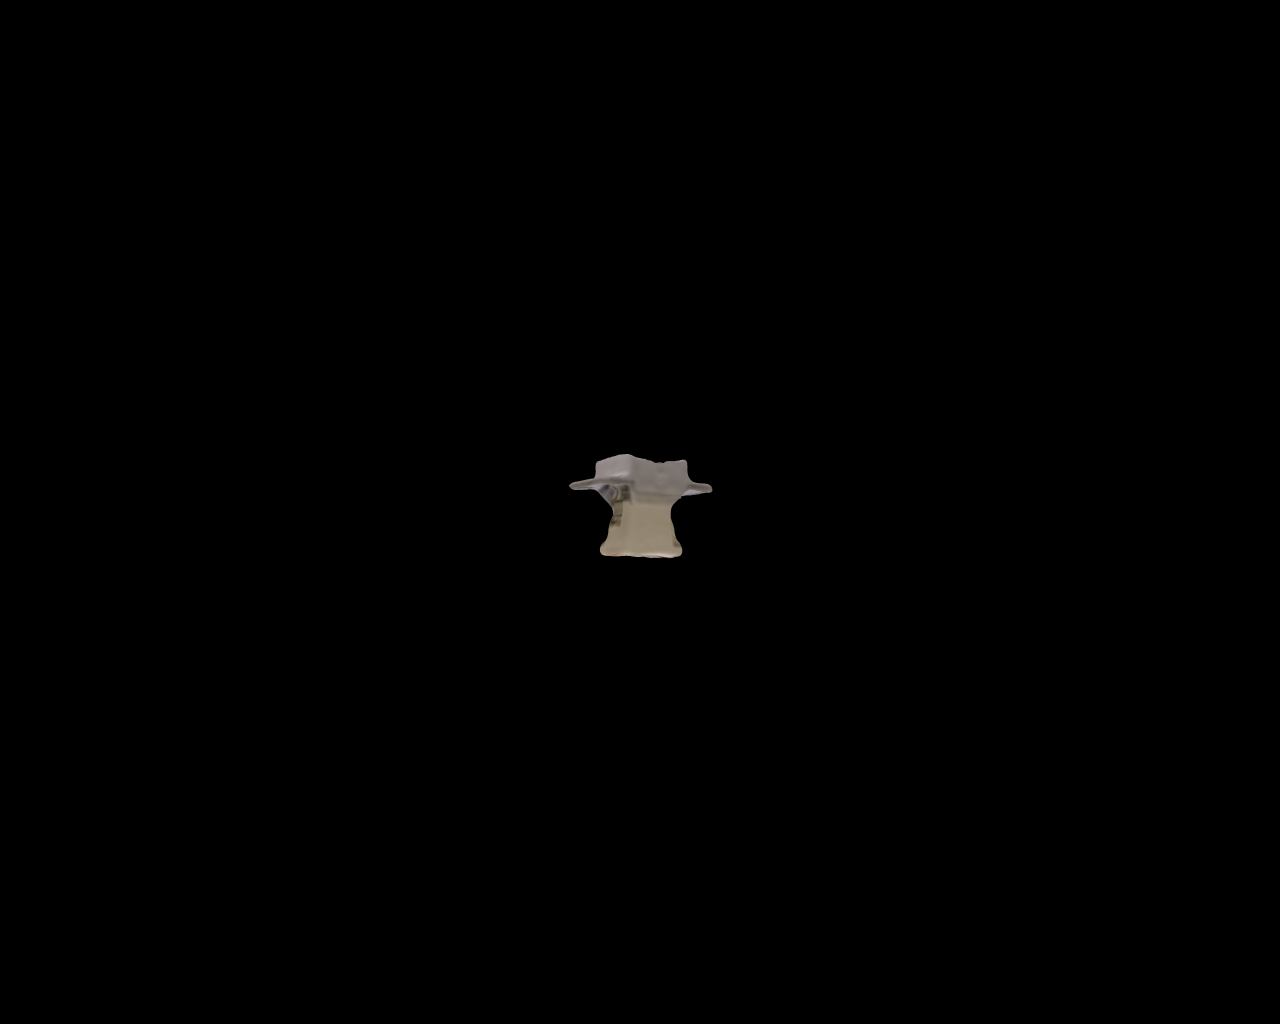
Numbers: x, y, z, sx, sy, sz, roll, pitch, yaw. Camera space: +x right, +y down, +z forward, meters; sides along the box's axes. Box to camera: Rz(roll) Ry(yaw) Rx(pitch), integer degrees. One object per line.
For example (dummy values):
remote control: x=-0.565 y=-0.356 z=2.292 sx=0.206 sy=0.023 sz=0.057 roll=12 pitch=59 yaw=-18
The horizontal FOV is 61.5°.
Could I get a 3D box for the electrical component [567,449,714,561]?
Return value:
electrical component: x=0.001 y=-0.003 z=0.650 sx=0.081 sy=0.063 sz=0.042 roll=3 pitch=-6 yaw=-33
